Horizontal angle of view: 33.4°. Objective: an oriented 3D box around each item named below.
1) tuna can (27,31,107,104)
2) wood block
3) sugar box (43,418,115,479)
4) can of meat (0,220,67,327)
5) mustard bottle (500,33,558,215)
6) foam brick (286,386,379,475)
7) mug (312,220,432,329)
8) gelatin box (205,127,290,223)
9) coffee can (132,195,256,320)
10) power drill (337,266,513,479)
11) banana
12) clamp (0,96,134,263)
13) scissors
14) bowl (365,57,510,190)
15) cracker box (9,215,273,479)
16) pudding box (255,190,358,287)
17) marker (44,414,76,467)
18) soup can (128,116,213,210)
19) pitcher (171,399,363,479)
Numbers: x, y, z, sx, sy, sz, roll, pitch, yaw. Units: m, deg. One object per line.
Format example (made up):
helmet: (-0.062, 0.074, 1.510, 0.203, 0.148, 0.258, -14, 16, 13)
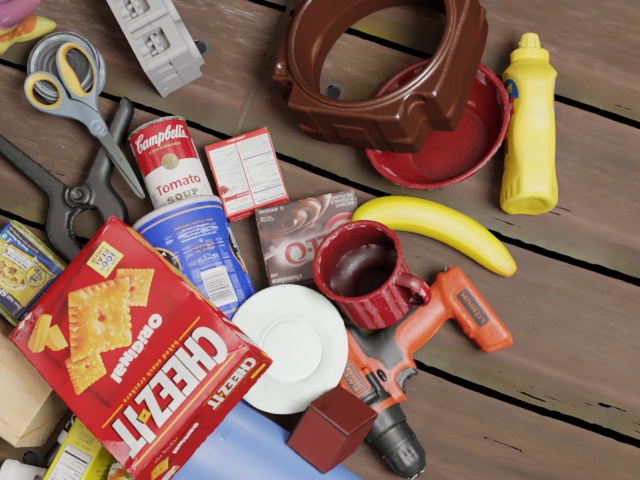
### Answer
tuna can: (-0.292, -0.196, 1.228, 0.086, 0.034, 0.086, 0, 82, 3)
wood block: (-0.368, 0.128, 1.147, 0.206, 0.091, 0.090, 32, 84, 10)
sugar box: (-0.249, 0.241, 1.113, 0.048, 0.093, 0.176, 24, 83, 9)
can of meat: (-0.331, 0.039, 1.178, 0.102, 0.057, 0.084, 40, 83, 11)
mustard bottle: (0.223, -0.128, 1.138, 0.058, 0.096, 0.191, 2, 79, 4)
foam brick: (0.012, 0.187, 1.064, 0.053, 0.078, 0.051, 35, 111, 18)
mug: (0.059, 0.041, 1.078, 0.117, 0.081, 0.093, 12, 66, 28)
gelatin box: (-0.080, -0.072, 1.189, 0.073, 0.030, 0.089, -18, 78, 0)
coffee can: (-0.130, 0.036, 1.136, 0.103, 0.103, 0.140, -23, 78, 0)
power drill: (0.106, 0.131, 1.119, 0.187, 0.057, 0.184, -35, 78, -2)
banana: (0.117, -0.009, 1.146, 0.197, 0.037, 0.069, 11, 73, -7)
clamp: (-0.260, -0.055, 1.199, 0.164, 0.036, 0.210, -22, 79, -1)
scissors: (-0.267, -0.124, 1.189, 0.096, 0.016, 0.202, -19, 79, 3)
bowl: (0.130, -0.116, 1.151, 0.162, 0.055, 0.162, -10, 63, 20)
cracker box: (-0.178, 0.104, 1.032, 0.214, 0.072, 0.164, 41, 89, 27)
pudding box: (-0.008, 0.001, 1.164, 0.113, 0.039, 0.090, -12, 78, 2)
marker: (-0.261, 0.195, 1.161, 0.020, 0.020, 0.121, 32, 84, 10)
soup can: (-0.164, -0.076, 1.179, 0.068, 0.068, 0.102, -22, 79, 1)
pitcher: (-0.038, 0.272, 1.070, 0.243, 0.145, 0.149, 28, 105, 7)
